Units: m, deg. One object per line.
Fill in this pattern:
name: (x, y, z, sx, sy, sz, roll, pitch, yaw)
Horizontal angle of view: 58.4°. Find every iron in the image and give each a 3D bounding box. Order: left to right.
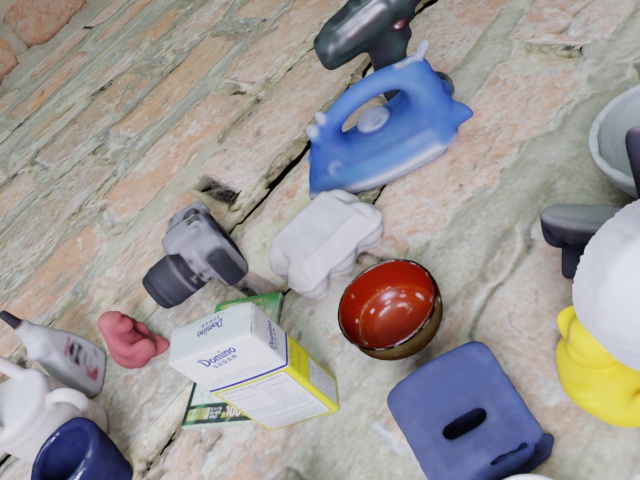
iron: (0.069, -0.161, 0.794, 0.258, 0.142, 0.118, -29, 41, 9)

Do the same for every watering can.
watering can: (-0.373, 0.214, 0.706, 0.173, 0.195, 0.100, -36, 41, 1)

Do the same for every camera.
camera: (-0.198, 0.023, 0.837, 0.137, 0.101, 0.142, -39, 41, -3)

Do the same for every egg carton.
egg carton: (0.007, 0.003, 0.738, 0.150, 0.070, 0.107, -44, 41, -9)

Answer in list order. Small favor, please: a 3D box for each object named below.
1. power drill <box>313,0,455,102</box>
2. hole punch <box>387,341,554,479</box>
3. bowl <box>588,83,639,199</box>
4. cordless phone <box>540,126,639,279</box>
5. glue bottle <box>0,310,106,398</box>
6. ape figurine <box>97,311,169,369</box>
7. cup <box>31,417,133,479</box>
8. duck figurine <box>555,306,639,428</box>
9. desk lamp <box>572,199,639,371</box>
power drill: (0.117, -0.287, 0.827, 0.229, 0.209, 0.075, -26, 42, 12)
hole punch: (0.128, 0.157, 0.492, 0.108, 0.091, 0.101, -33, 41, 4)
bowl: (0.363, -0.090, 0.575, 0.167, 0.075, 0.167, -19, 44, 19)
cordless phone: (0.267, -0.039, 0.508, 0.147, 0.186, 0.094, 9, 58, 40)
glue bottle: (-0.365, 0.147, 0.780, 0.037, 0.174, 0.078, -29, 41, 8)
ape figurine: (-0.267, 0.131, 0.789, 0.076, 0.092, 0.077, -31, 41, 6)
cup: (-0.265, 0.275, 0.651, 0.091, 0.095, 0.118, -12, 46, 25)
duck figurine: (0.236, 0.098, 0.477, 0.077, 0.086, 0.104, -34, 41, 3)
desk lamp: (0.270, 0.094, 0.359, 0.118, 0.214, 0.202, -32, 41, 5)
